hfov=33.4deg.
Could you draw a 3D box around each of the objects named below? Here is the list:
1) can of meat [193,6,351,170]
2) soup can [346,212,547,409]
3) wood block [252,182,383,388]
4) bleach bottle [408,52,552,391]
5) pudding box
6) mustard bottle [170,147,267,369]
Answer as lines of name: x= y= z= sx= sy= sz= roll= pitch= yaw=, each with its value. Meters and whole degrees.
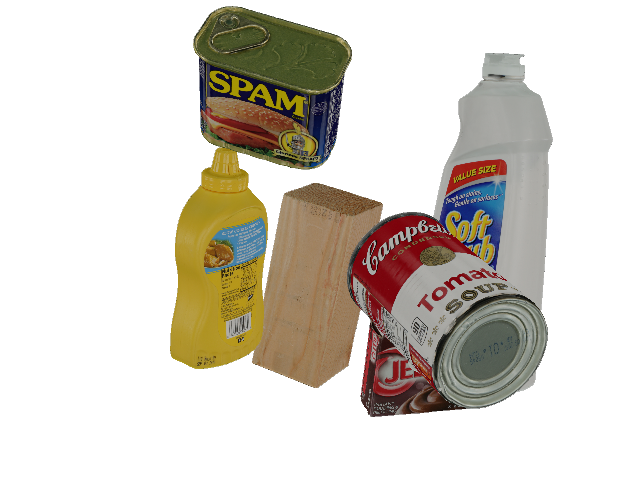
can of meat: x=-0.034 y=-0.101 z=0.730 sx=0.102 sy=0.057 sz=0.084 roll=18 pitch=-37 yaw=9
soup can: x=0.066 y=0.036 z=0.575 sx=0.068 sy=0.068 sz=0.102 roll=0 pitch=25 yaw=-27
wood block: x=-0.004 y=0.049 z=1.223 sx=0.090 sy=0.206 sz=0.090 roll=19 pitch=19 yaw=21
bleach bottle: x=0.124 y=-0.015 z=0.811 sx=0.067 sy=0.251 sz=0.103 roll=-7 pitch=15 yaw=-40
pudding box: x=0.099 y=0.118 z=1.018 sx=0.113 sy=0.090 sz=0.039 roll=-3 pitch=28 yaw=-17
mustard bottle: x=-0.087 y=0.012 z=0.944 sx=0.058 sy=0.192 sz=0.096 roll=20 pitch=25 yaw=36
